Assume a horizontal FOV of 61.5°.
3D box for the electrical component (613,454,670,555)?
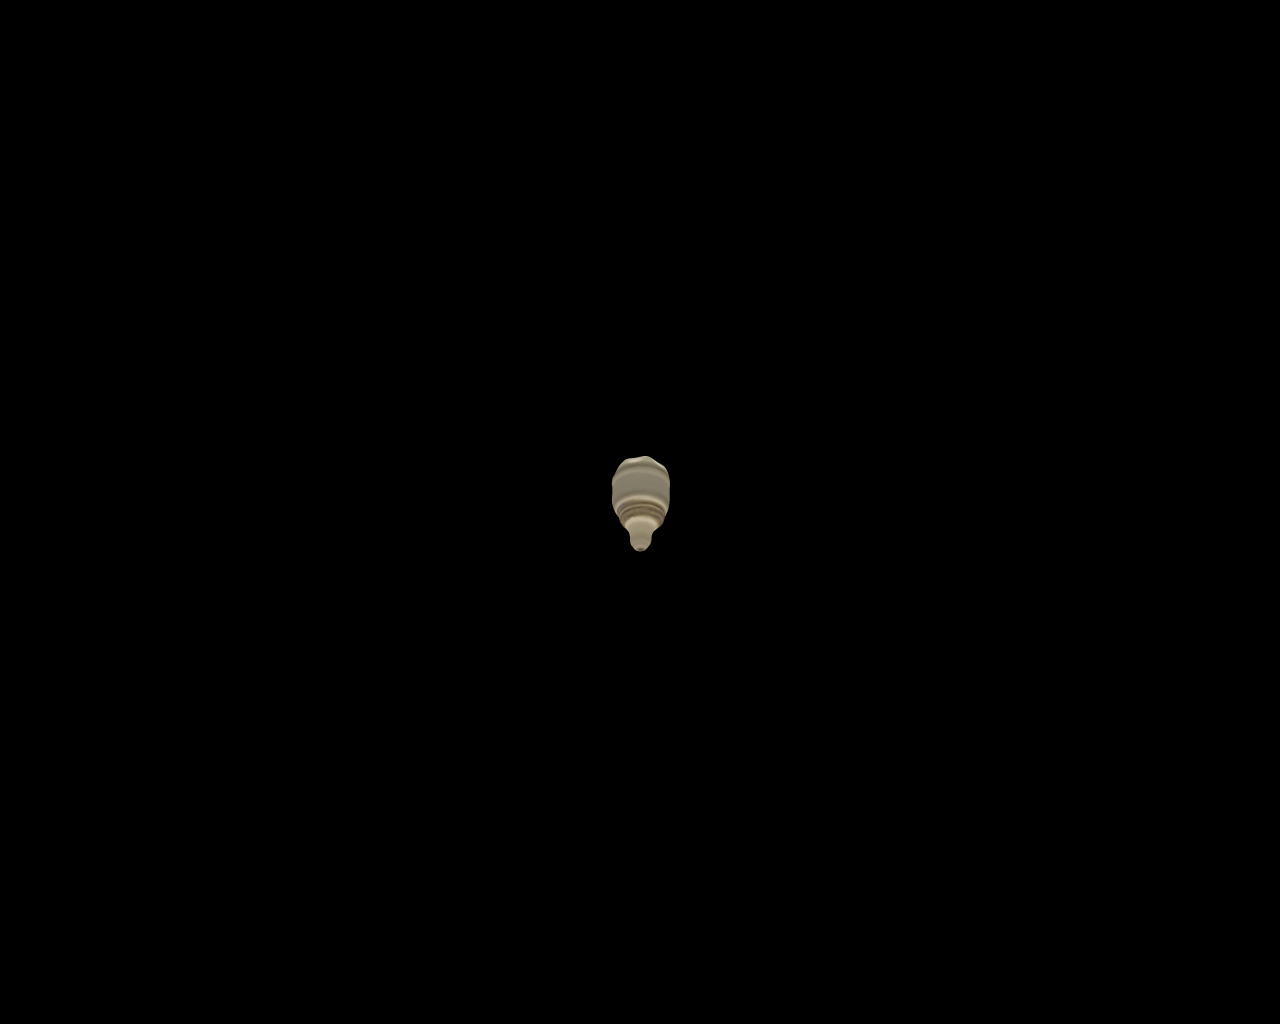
[{"bbox_3d":[0.001,-0.003,0.650,0.035,0.061,0.035,0,-34,0],"label":"electrical component"}]
